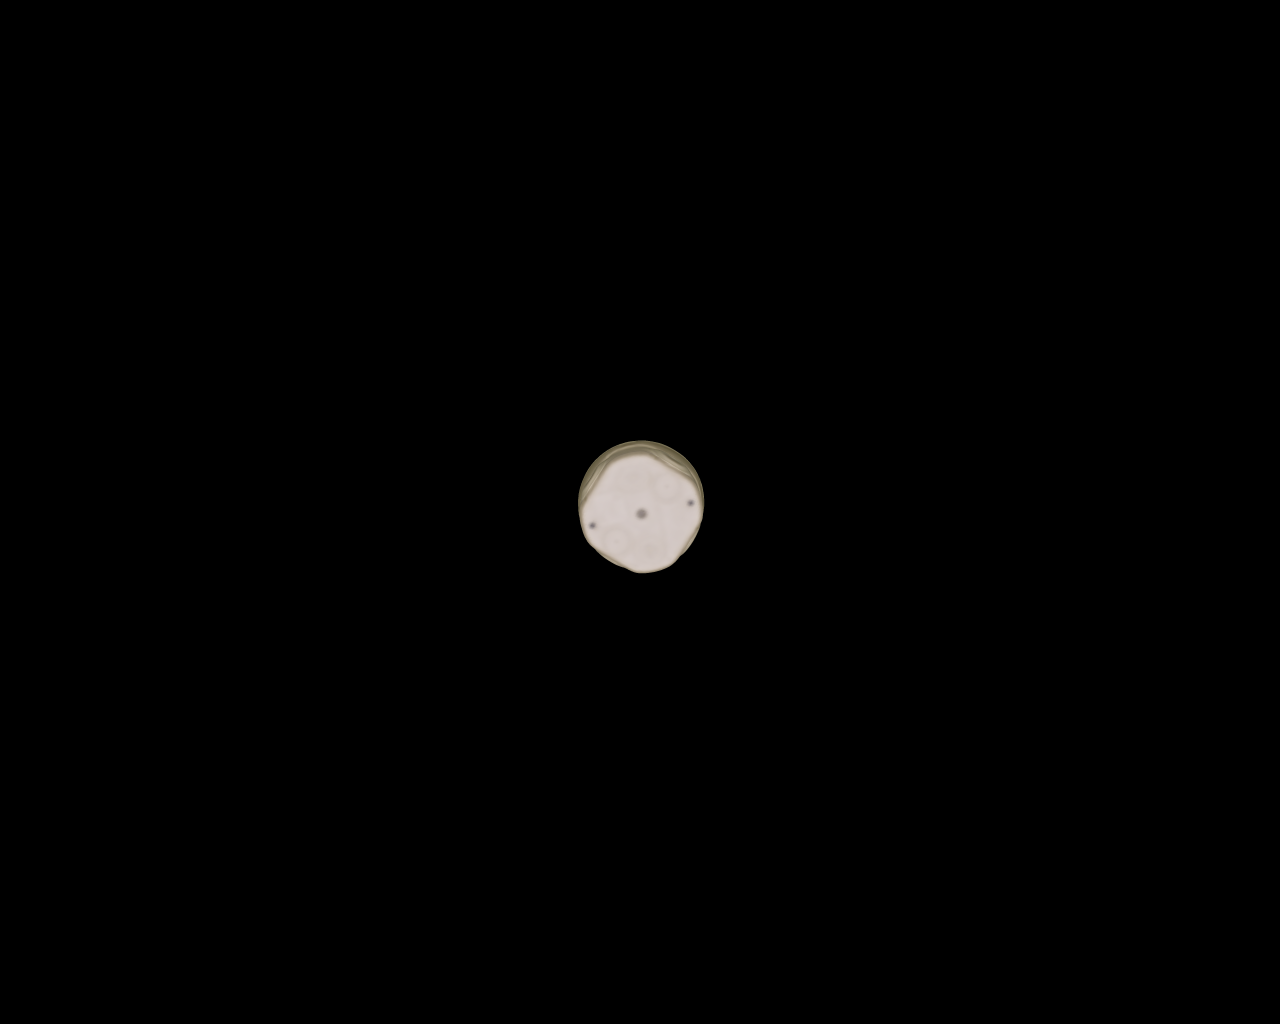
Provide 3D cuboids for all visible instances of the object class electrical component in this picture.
[{"bbox_3d":[0.001,-0.003,0.650,0.080,0.080,0.051,0,9,0],"label":"electrical component"}]
